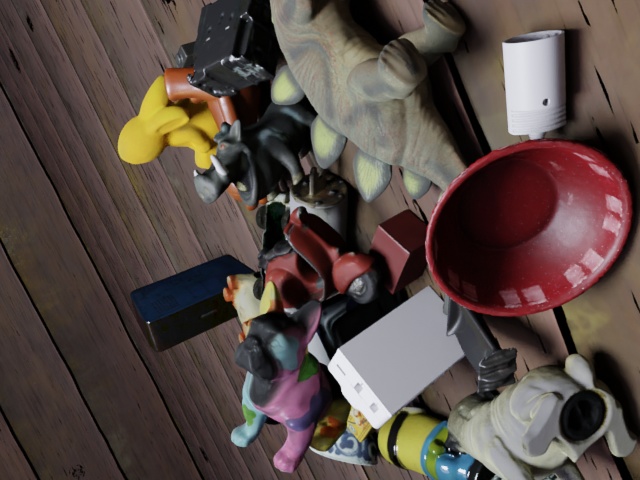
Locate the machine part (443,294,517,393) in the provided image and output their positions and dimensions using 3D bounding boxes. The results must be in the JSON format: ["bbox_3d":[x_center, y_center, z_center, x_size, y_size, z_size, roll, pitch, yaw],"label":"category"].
[{"bbox_3d":[0.160,0.091,0.563,0.139,0.039,0.084,-106,16,-52],"label":"machine part"}]

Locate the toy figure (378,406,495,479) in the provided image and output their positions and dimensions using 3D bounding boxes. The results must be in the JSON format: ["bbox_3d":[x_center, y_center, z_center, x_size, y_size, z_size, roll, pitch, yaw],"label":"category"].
[{"bbox_3d":[0.153,0.279,0.719,0.180,0.089,0.082,10,117,57],"label":"toy figure"}]

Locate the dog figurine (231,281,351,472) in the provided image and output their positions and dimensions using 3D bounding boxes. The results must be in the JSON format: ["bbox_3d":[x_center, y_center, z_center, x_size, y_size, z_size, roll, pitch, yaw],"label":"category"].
[{"bbox_3d":[-0.028,0.157,0.662,0.109,0.191,0.219,21,112,36],"label":"dog figurine"}]

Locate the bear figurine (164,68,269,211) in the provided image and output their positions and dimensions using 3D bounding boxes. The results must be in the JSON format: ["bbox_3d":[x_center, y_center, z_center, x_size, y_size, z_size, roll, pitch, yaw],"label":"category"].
[{"bbox_3d":[-0.131,-0.140,0.756,0.132,0.120,0.195,1,105,10],"label":"bear figurine"}]

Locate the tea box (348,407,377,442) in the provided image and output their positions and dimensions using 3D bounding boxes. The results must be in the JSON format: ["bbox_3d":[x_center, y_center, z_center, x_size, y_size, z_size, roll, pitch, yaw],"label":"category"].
[{"bbox_3d":[0.073,0.225,0.816,0.098,0.068,0.169,49,149,22],"label":"tea box"}]

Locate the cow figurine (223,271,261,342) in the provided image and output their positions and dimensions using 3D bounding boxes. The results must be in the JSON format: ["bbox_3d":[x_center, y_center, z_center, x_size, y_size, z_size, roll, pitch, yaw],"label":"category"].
[{"bbox_3d":[-0.083,0.142,0.956,0.195,0.127,0.085,62,152,29],"label":"cow figurine"}]

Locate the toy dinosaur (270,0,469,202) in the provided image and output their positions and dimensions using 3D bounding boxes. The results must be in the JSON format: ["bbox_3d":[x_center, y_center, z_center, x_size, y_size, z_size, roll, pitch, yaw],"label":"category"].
[{"bbox_3d":[0.056,-0.140,0.524,0.471,0.105,0.198,54,155,12],"label":"toy dinosaur"}]

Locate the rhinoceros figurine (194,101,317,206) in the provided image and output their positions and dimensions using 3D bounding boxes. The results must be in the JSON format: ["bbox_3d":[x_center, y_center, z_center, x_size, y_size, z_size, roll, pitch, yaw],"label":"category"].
[{"bbox_3d":[-0.070,-0.107,0.653,0.112,0.190,0.073,49,149,-15],"label":"rhinoceros figurine"}]

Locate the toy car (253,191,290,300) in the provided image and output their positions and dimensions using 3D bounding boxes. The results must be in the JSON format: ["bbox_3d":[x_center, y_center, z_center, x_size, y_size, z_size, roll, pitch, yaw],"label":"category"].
[{"bbox_3d":[-0.060,0.026,0.829,0.074,0.056,0.201,12,102,42],"label":"toy car"}]

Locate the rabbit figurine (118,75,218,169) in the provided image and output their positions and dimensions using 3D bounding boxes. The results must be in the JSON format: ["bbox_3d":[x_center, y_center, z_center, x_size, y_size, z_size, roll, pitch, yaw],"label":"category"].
[{"bbox_3d":[-0.236,-0.174,0.857,0.122,0.173,0.162,59,154,12],"label":"rabbit figurine"}]

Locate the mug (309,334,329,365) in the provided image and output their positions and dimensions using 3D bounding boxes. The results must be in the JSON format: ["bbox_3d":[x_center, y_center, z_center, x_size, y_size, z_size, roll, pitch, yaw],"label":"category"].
[{"bbox_3d":[0.010,0.166,0.863,0.110,0.081,0.107,15,139,46],"label":"mug"}]

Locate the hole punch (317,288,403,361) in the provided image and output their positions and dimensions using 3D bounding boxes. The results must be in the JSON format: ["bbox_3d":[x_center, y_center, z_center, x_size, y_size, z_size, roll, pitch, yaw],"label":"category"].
[{"bbox_3d":[0.058,0.119,0.707,0.092,0.116,0.142,-2,115,62],"label":"hole punch"}]

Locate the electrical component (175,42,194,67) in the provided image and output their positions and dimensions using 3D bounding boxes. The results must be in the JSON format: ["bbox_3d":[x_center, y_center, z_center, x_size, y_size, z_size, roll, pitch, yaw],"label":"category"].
[{"bbox_3d":[-0.185,-0.277,0.801,0.021,0.063,0.094,62,149,-1],"label":"electrical component"}]

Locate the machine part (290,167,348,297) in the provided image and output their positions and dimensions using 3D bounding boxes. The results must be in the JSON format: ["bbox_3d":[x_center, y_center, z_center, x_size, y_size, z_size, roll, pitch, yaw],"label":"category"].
[{"bbox_3d":[-0.002,-0.002,0.737,0.079,0.079,0.242,37,143,36],"label":"machine part"}]

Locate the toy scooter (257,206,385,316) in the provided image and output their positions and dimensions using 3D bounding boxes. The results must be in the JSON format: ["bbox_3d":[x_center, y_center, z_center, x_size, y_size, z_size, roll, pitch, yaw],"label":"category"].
[{"bbox_3d":[-0.018,0.027,0.657,0.184,0.075,0.135,-20,113,44],"label":"toy scooter"}]

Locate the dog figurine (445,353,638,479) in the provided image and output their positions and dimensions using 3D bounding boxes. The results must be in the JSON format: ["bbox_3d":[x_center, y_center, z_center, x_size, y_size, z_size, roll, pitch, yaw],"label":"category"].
[{"bbox_3d":[0.207,0.179,0.568,0.172,0.121,0.191,-69,17,4],"label":"dog figurine"}]

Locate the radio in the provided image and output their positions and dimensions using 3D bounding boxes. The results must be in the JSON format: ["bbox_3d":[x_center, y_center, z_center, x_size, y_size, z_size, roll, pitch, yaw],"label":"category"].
[{"bbox_3d":[-0.242,0.114,1.045,0.131,0.229,0.073,30,133,47],"label":"radio"}]

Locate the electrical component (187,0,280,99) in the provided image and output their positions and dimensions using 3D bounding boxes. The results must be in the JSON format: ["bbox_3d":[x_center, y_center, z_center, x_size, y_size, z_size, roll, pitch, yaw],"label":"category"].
[{"bbox_3d":[-0.096,-0.246,0.636,0.115,0.058,0.134,-5,72,44],"label":"electrical component"}]
